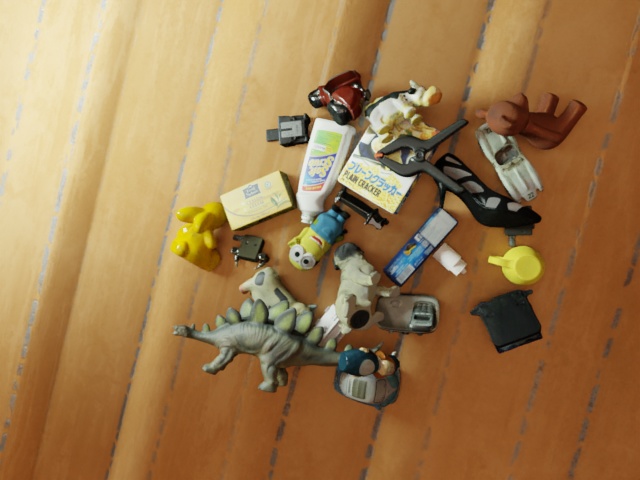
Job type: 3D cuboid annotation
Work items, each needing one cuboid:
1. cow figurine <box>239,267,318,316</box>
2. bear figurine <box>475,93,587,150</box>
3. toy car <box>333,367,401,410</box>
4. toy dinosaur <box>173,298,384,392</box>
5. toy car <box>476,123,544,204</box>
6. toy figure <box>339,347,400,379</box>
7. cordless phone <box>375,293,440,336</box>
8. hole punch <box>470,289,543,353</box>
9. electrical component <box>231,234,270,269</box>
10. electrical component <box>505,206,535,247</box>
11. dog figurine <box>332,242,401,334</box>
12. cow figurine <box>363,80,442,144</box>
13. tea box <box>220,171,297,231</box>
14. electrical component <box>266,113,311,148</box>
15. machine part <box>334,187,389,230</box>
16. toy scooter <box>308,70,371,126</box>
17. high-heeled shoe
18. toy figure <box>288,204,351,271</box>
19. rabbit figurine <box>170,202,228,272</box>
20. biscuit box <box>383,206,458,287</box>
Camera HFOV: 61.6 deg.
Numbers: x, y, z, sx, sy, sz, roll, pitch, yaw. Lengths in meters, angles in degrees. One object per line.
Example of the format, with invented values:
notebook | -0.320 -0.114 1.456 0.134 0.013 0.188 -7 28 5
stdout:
cow figurine | -0.094 0.155 1.316 0.127 0.085 0.195 -35 87 20
bear figurine | 0.441 -0.267 1.136 0.196 0.120 0.131 17 107 -29
toy car | 0.106 0.334 1.258 0.162 0.103 0.109 10 91 12
toy dinosaur | -0.100 0.239 1.221 0.472 0.105 0.198 14 91 -2
toy car | 0.424 -0.177 1.205 0.073 0.056 0.201 -31 82 11
toy figure | 0.116 0.275 1.186 0.154 0.058 0.064 11 127 -24
cordless phone | 0.190 0.177 1.196 0.147 0.184 0.088 3 95 13
hole punch | 0.425 0.184 1.199 0.142 0.092 0.116 -25 55 15
electrical component | -0.178 0.031 1.360 0.102 0.045 0.078 6 63 11
electrical component | 0.452 -0.031 1.216 0.063 0.021 0.094 1 89 13
dog figurine | 0.068 0.106 1.239 0.172 0.121 0.191 -44 35 -5
cow figurine | 0.182 -0.298 1.191 0.167 0.068 0.098 -32 63 10
tea box | -0.150 -0.095 1.339 0.170 0.068 0.098 -23 85 13
electrical component | -0.082 -0.270 1.335 0.119 0.047 0.074 0 89 12
machine part | 0.098 -0.073 1.274 0.139 0.084 0.039 36 118 11
toy scooter | 0.062 -0.344 1.266 0.135 0.075 0.184 -35 40 -8
high-heeled shoe | 0.375 -0.115 1.211 0.249 0.086 0.145 13 67 9
toy figure | 0.000 -0.002 1.298 0.082 0.089 0.180 39 89 27
rabbit figurine | -0.301 -0.028 1.348 0.122 0.162 0.173 32 79 24
biscuit box | 0.233 0.017 1.248 0.059 0.063 0.202 42 100 10
